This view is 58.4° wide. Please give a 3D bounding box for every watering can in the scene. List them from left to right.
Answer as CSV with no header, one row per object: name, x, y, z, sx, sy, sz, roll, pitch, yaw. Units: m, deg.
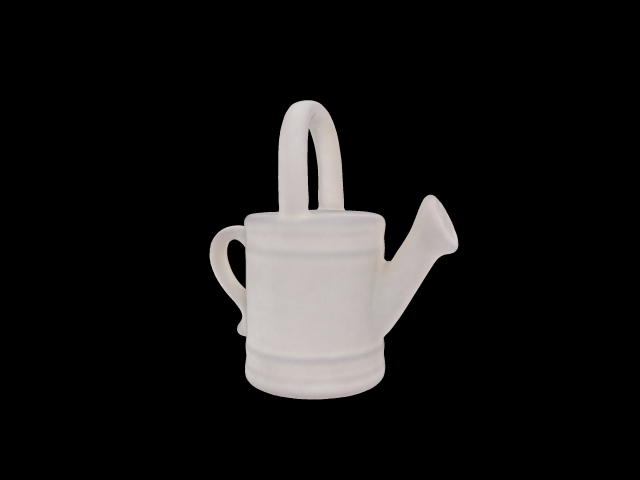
watering can,0.004,0.001,0.402,0.173,0.194,0.101,0,5,-1
